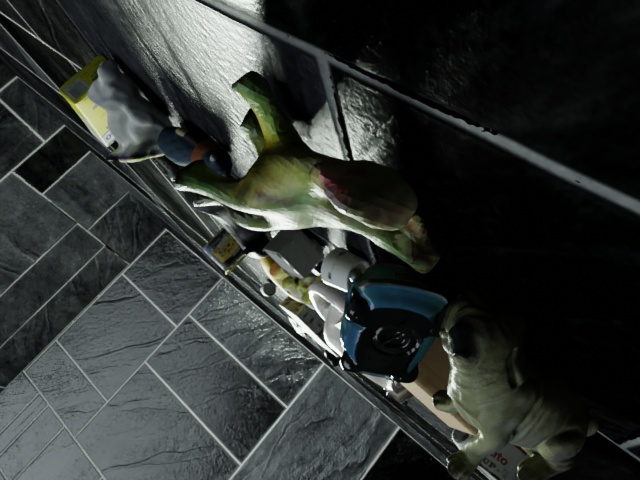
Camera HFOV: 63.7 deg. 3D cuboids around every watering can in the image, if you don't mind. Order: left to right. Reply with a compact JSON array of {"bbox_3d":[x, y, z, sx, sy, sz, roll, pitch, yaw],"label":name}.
[{"bbox_3d":[0.088,0.175,0.859,0.227,0.105,0.340,33,163,30],"label":"watering can"}]

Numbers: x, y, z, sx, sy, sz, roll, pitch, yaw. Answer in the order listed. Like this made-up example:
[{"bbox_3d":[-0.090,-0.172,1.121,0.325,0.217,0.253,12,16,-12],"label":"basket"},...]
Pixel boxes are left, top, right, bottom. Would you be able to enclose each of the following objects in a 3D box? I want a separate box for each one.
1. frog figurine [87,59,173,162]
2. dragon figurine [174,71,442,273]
[{"bbox_3d":[-0.307,-0.211,0.838,0.138,0.123,0.157,-150,53,-65],"label":"frog figurine"},{"bbox_3d":[0.002,-0.026,0.514,0.243,0.123,0.407,32,175,4],"label":"dragon figurine"}]
